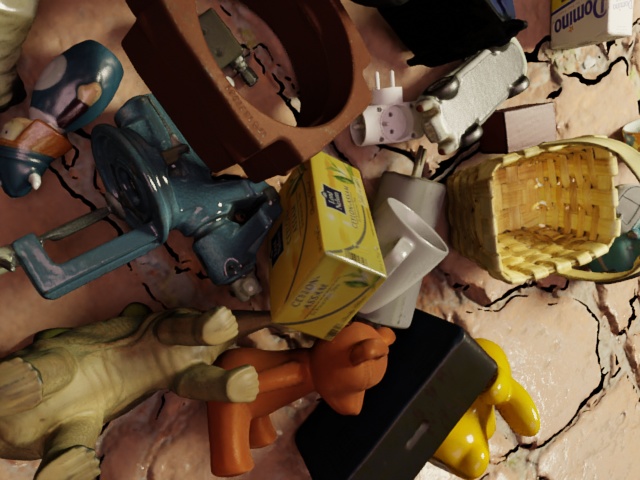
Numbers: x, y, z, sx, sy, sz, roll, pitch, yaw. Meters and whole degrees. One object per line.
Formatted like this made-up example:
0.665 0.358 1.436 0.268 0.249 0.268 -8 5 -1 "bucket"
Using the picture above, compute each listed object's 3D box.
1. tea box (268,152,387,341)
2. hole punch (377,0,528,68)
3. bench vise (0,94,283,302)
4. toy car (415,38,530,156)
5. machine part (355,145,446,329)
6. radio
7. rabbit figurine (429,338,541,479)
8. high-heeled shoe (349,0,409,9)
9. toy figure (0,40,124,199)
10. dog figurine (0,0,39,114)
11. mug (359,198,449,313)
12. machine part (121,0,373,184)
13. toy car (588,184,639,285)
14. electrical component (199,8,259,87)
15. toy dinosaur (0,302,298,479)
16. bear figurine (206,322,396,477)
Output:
-0.001 -0.002 0.522 0.068 0.170 0.098 22 122 -24 "tea box"
0.139 -0.258 0.573 0.115 0.142 0.092 40 57 -36 "hole punch"
-0.162 -0.012 0.487 0.240 0.129 0.223 -31 101 -32 "bench vise"
0.177 -0.171 0.615 0.202 0.056 0.073 -43 111 -28 "toy car"
0.088 0.011 0.619 0.079 0.079 0.243 14 94 -22 "machine part"
0.080 0.189 0.616 0.229 0.131 0.073 -48 112 -8 "radio"
0.181 0.193 0.660 0.122 0.162 0.173 41 66 -10 "rabbit figurine"
0.085 -0.340 0.491 0.086 0.145 0.248 9 82 -57 "high-heeled shoe"
-0.237 -0.108 0.476 0.057 0.064 0.154 36 71 -18 "toy figure"
-0.298 -0.208 0.435 0.172 0.121 0.190 43 101 12 "dog figurine"
0.064 0.026 0.535 0.081 0.109 0.107 38 110 -3 "mug"
-0.057 -0.169 0.490 0.201 0.087 0.201 56 49 -17 "machine part"
0.415 -0.023 0.728 0.103 0.109 0.161 43 73 -4 "toy car"
-0.116 -0.182 0.528 0.078 0.045 0.102 -36 109 -10 "electrical component"
-0.222 0.128 0.450 0.471 0.199 0.105 -12 94 -29 "toy dinosaur"
-0.014 0.157 0.559 0.196 0.120 0.132 -9 89 9 "bear figurine"
